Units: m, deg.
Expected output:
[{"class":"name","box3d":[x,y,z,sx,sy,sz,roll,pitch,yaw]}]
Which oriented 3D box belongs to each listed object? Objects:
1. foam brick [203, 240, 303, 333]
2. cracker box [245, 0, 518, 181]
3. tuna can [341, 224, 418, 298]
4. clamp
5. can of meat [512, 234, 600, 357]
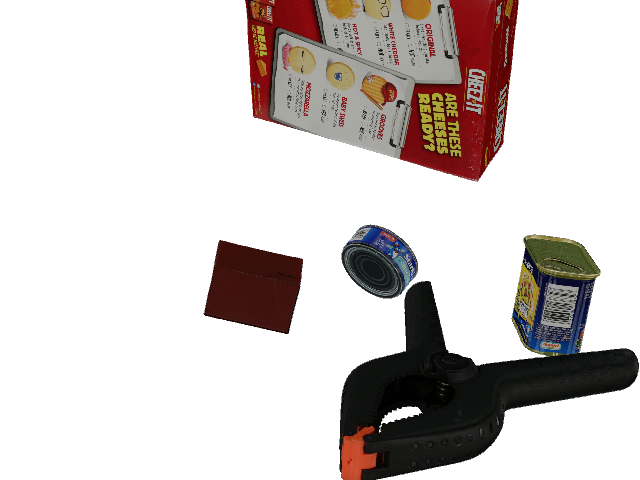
[{"class":"foam brick","box3d":[-0.058,0.041,0.933,0.078,0.051,0.053,13,26,-4]},{"class":"cracker box","box3d":[0.046,-0.157,0.866,0.214,0.164,0.072,17,43,22]},{"class":"tuna can","box3d":[0.067,0.025,1.224,0.086,0.086,0.033,0,39,46]},{"class":"clamp","box3d":[0.071,0.082,0.644,0.165,0.036,0.209,22,30,39]},{"class":"can of meat","box3d":[0.213,0.051,0.980,0.057,0.084,0.102,7,18,-2]}]
